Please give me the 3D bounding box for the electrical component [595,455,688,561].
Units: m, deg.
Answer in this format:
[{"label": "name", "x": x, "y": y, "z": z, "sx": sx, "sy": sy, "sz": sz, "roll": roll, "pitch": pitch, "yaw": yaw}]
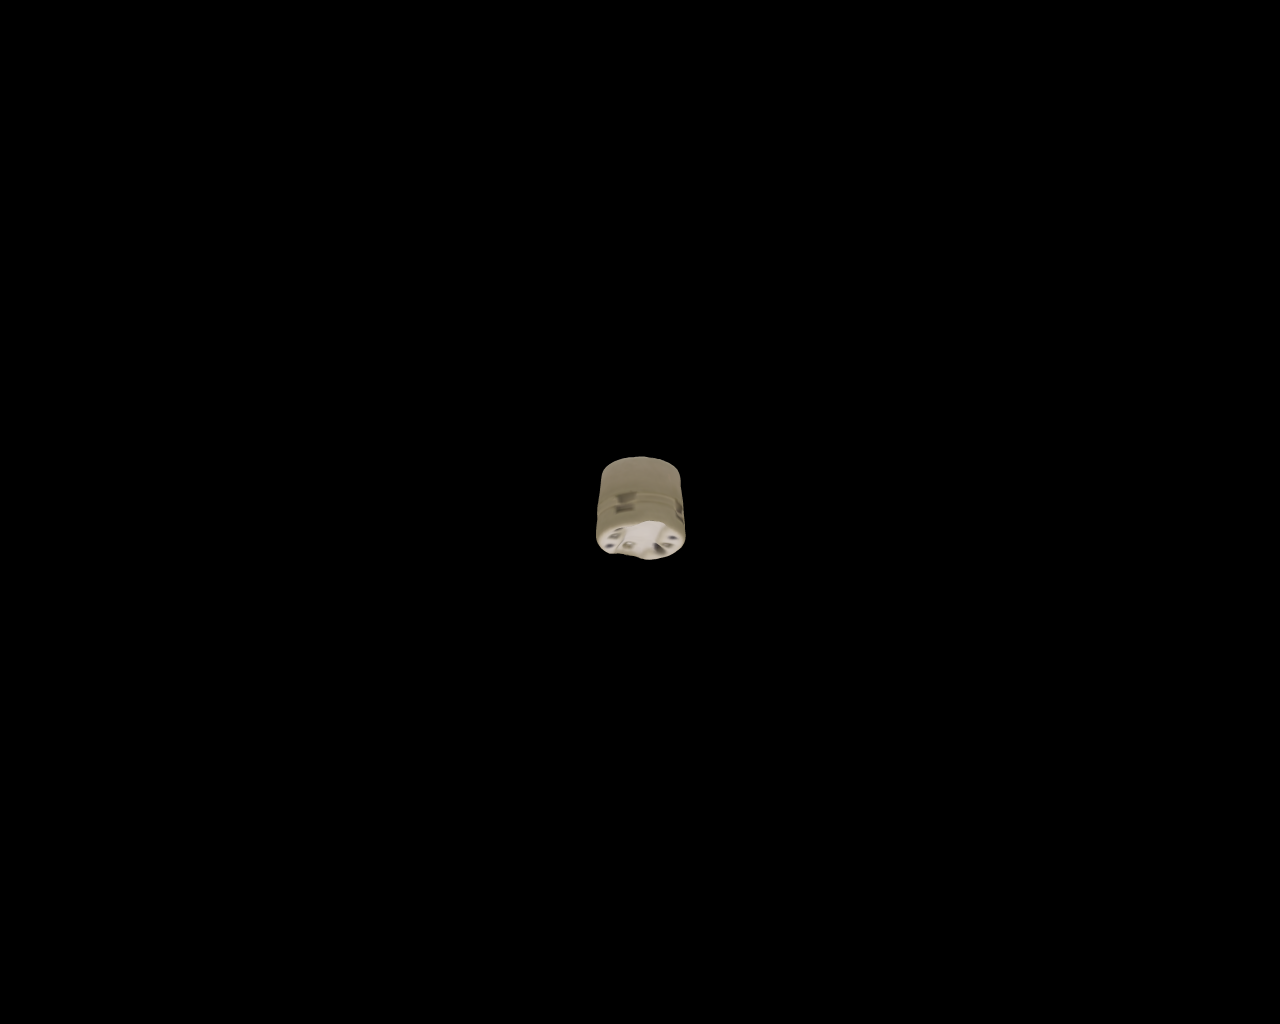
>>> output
[{"label": "electrical component", "x": 0.001, "y": -0.003, "z": 0.650, "sx": 0.055, "sy": 0.047, "sz": 0.055, "roll": 0, "pitch": -26, "yaw": 0}]
